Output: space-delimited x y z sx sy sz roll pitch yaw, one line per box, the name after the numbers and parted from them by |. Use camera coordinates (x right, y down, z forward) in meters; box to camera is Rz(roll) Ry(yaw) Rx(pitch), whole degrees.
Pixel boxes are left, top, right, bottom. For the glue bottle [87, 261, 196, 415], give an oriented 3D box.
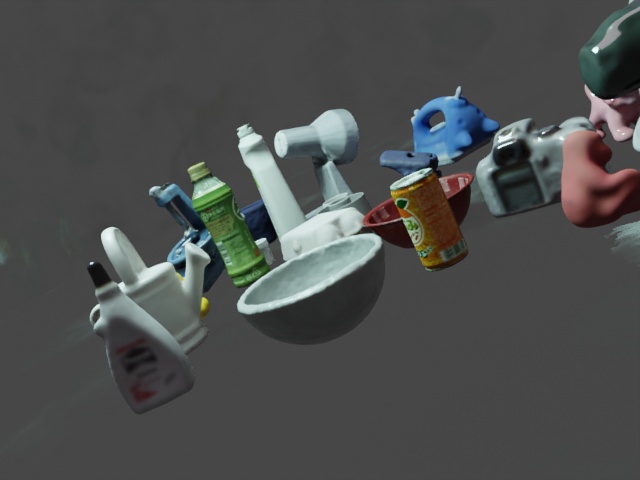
-0.207 0.101 0.623 0.078 0.173 0.037 -26 12 -3 | glue bottle

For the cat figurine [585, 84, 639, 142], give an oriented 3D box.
0.414 -0.202 0.797 0.067 0.118 0.127 -26 11 -4 | cat figurine

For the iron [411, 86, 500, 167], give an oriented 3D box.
0.260 -0.243 1.250 0.119 0.141 0.257 -30 12 -22 | iron

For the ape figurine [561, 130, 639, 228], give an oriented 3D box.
0.266 -0.064 0.556 0.076 0.092 0.078 -24 12 8 | ape figurine

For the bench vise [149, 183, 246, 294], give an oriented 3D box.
-0.241 -0.021 1.129 0.121 0.220 0.208 -21 12 23 | bench vise

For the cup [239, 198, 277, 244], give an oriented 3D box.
-0.123 -0.041 1.282 0.117 0.095 0.091 -24 12 6 | cup

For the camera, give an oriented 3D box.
0.276 -0.108 0.709 0.142 0.101 0.137 -17 14 37 | camera

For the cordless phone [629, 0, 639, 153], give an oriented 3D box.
0.376 -0.180 0.606 0.094 0.185 0.147 -24 12 8 | cordless phone

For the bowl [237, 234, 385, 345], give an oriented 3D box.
0.002 0.062 0.603 0.167 0.075 0.167 -24 11 6 | bowl

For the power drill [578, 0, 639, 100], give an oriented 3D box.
0.340 -0.144 0.461 0.229 0.208 0.075 -24 12 7 | power drill

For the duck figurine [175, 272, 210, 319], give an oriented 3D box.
-0.228 0.094 0.922 0.077 0.086 0.104 -28 12 -10 | duck figurine

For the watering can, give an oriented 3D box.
-0.234 0.066 0.787 0.173 0.194 0.100 -31 13 -25 | watering can

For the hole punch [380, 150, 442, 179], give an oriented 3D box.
0.177 -0.143 1.110 0.101 0.091 0.109 -21 12 21 | hole punch

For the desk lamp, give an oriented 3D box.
0.004 -0.159 1.238 0.204 0.214 0.117 -32 13 -28 | desk lamp

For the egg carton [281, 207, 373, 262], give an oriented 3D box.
0.008 0.003 0.867 0.107 0.069 0.150 -32 13 -31 | egg carton
